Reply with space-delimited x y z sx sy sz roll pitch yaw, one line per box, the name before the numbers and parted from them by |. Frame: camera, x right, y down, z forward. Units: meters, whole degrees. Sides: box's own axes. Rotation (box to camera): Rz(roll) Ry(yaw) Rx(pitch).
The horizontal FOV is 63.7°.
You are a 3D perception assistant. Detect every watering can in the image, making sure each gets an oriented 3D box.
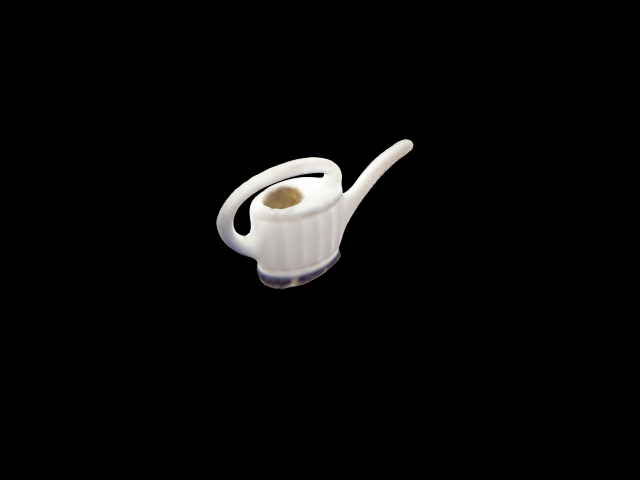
watering can | 0.003 -0.043 0.850 0.350 0.219 0.106 -18 43 -21
